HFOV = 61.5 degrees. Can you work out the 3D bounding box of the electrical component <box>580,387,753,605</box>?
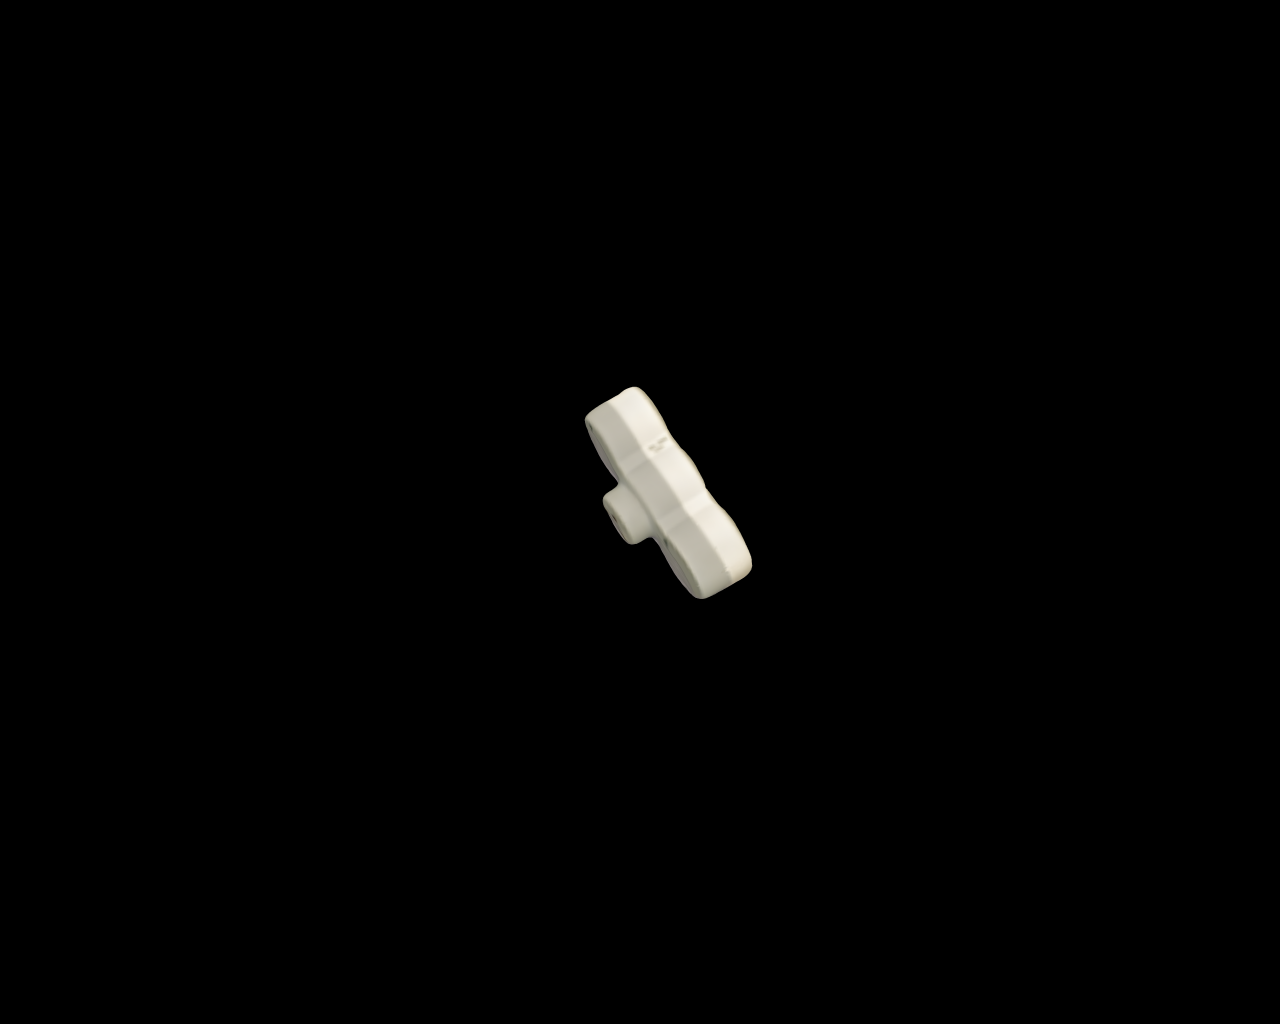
[{"bbox_3d":[0.001,-0.003,0.650,0.074,0.138,0.052,-30,-15,-9],"label":"electrical component"}]
